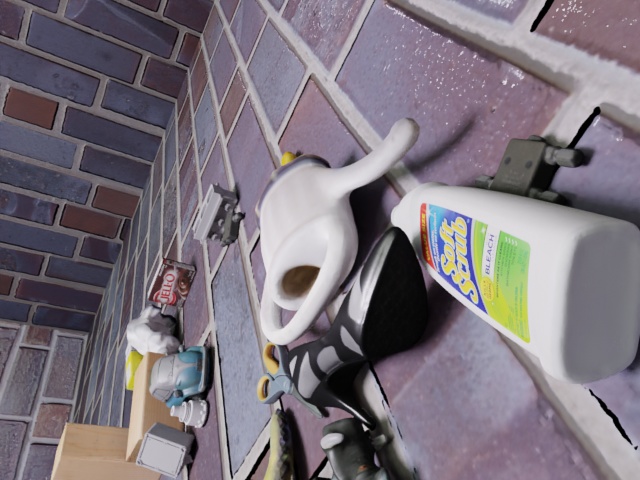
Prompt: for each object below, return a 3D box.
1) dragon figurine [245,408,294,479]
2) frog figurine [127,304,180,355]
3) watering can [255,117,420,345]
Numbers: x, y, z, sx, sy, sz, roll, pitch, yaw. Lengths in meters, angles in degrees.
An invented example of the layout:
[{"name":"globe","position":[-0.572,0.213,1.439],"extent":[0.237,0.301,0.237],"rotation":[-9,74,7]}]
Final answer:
[{"name":"dragon figurine","position":[-0.075,0.383,0.508],"extent":[0.240,0.122,0.415],"rotation":[-63,11,13]},{"name":"frog figurine","position":[-0.400,0.252,1.246],"extent":[0.134,0.123,0.163],"rotation":[85,165,-46]},{"name":"watering can","position":[0.002,-0.032,0.632],"extent":[0.341,0.103,0.229],"rotation":[-60,28,28]}]
